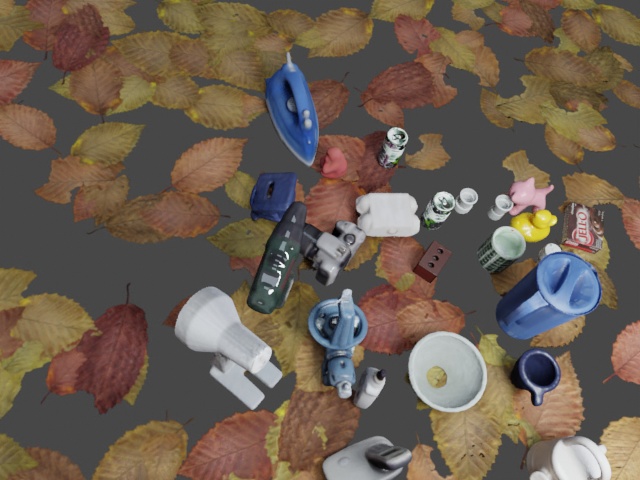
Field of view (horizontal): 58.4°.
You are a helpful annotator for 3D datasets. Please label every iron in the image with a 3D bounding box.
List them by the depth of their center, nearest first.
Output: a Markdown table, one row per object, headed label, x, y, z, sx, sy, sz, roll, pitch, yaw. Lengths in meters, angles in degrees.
| label | x | y | z | sx | sy | sz | roll | pitch | yaw |
| --- | --- | --- | --- | --- | --- | --- | --- | --- | --- |
| iron | -0.053 | -0.322 | 1.395 | 0.119 | 0.141 | 0.258 | -14 | 68 | -14 |

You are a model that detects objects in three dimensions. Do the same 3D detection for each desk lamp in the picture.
| label | x | y | z | sx | sy | sz | roll | pitch | yaw |
| --- | --- | --- | --- | --- | --- | --- | --- | --- | --- |
| desk lamp | -0.167 | 0.205 | 1.093 | 0.203 | 0.213 | 0.118 | 37 | 65 | 9 |

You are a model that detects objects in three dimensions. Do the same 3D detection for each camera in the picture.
| label | x | y | z | sx | sy | sz | roll | pitch | yaw |
| --- | --- | --- | --- | --- | --- | --- | --- | --- | --- |
| camera | 0.012 | 0.005 | 1.276 | 0.136 | 0.101 | 0.143 | 35 | 65 | 8 |

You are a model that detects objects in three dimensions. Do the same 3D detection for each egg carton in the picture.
| label | x | y | z | sx | sy | sz | roll | pitch | yaw |
| --- | --- | --- | --- | --- | --- | --- | --- | --- | --- |
| egg carton | 0.158 | -0.057 | 1.345 | 0.150 | 0.069 | 0.107 | -1 | 66 | -9 |

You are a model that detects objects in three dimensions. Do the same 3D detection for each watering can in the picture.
| label | x | y | z | sx | sy | sz | roll | pitch | yaw |
| --- | --- | --- | --- | --- | --- | --- | --- | --- | --- |
| watering can | 0.480 | 0.434 | 1.098 | 0.173 | 0.194 | 0.101 | -40 | 76 | -23 |

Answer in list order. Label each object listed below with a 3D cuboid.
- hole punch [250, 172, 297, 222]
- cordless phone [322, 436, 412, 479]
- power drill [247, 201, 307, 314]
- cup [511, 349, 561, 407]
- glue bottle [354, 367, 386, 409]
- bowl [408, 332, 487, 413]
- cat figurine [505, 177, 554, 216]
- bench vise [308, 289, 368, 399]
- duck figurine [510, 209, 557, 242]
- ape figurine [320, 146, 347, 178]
| label | x | y | z | sx | sy | sz | roll | pitch | yaw |
| --- | --- | --- | --- | --- | --- | --- | --- | --- | --- |
| hole punch | -0.107 | -0.102 | 1.312 | 0.101 | 0.091 | 0.108 | 12 | 64 | -3 |
| cordless phone | 0.088 | 0.416 | 1.050 | 0.148 | 0.185 | 0.094 | -21 | 70 | -17 |
| power drill | -0.087 | 0.055 | 1.177 | 0.075 | 0.208 | 0.230 | 19 | 64 | 1 |
| cup | 0.446 | 0.298 | 1.211 | 0.091 | 0.095 | 0.118 | 12 | 64 | -3 |
| glue bottle | 0.104 | 0.280 | 1.122 | 0.037 | 0.173 | 0.078 | 20 | 64 | 1 |
| bowl | 0.257 | 0.281 | 1.201 | 0.167 | 0.074 | 0.167 | 3 | 65 | -7 |
| cat figurine | 0.508 | -0.113 | 1.399 | 0.128 | 0.118 | 0.067 | -7 | 66 | -12 |
| bench vise | 0.053 | 0.193 | 1.129 | 0.122 | 0.219 | 0.207 | -19 | 69 | -16 |
| duck figurine | 0.520 | -0.043 | 1.386 | 0.104 | 0.086 | 0.077 | 2 | 65 | -8 |
| ape figurine | 0.032 | -0.193 | 1.376 | 0.076 | 0.092 | 0.078 | 35 | 65 | 8 |
